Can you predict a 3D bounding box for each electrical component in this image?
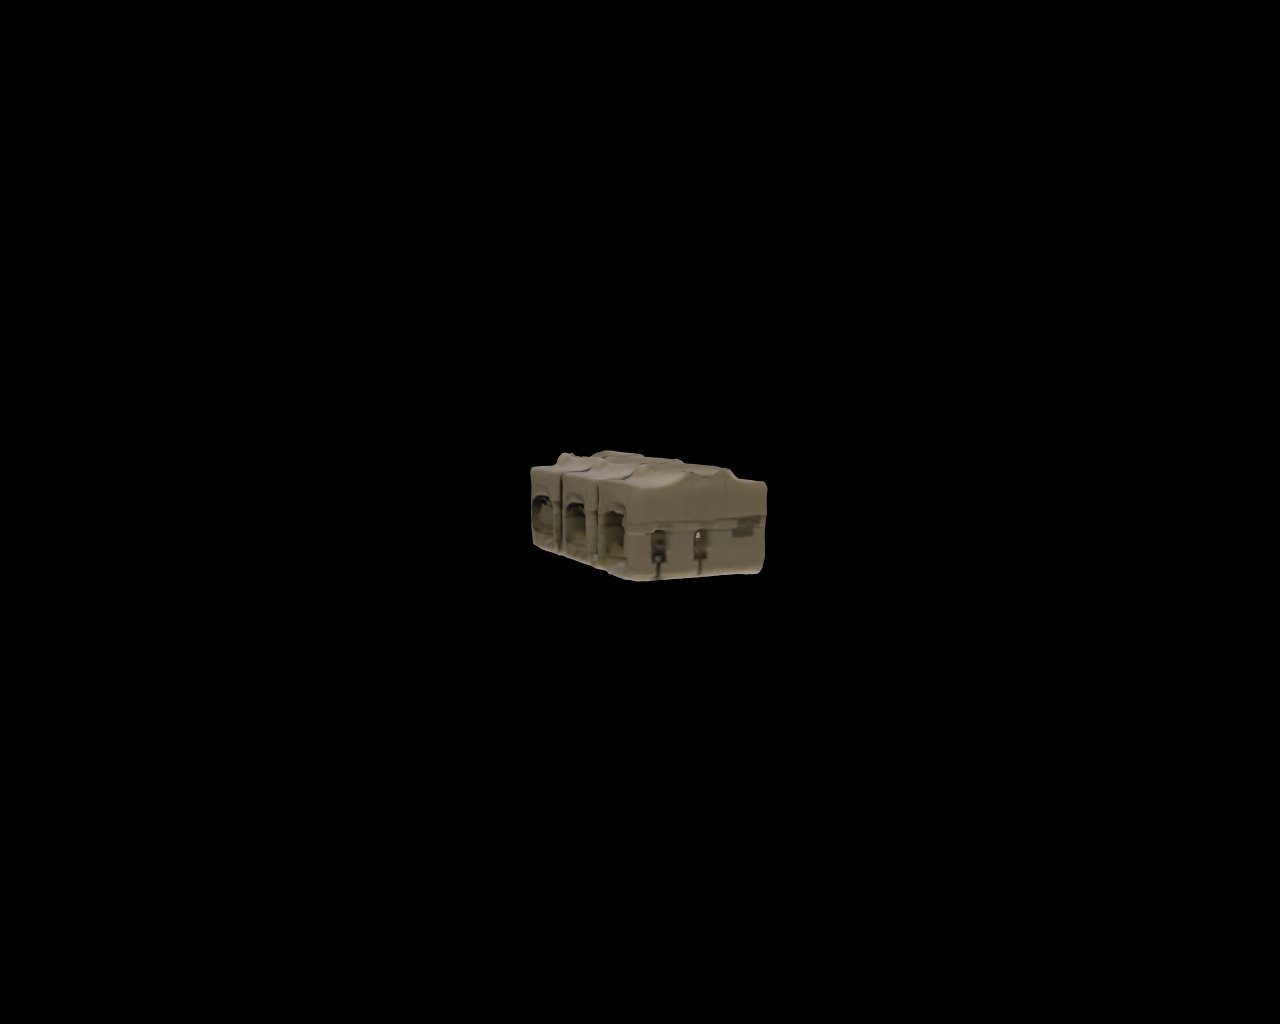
[{"bbox_3d":[0.001,-0.003,0.650,0.090,0.061,0.150,-4,8,-27],"label":"electrical component"}]
